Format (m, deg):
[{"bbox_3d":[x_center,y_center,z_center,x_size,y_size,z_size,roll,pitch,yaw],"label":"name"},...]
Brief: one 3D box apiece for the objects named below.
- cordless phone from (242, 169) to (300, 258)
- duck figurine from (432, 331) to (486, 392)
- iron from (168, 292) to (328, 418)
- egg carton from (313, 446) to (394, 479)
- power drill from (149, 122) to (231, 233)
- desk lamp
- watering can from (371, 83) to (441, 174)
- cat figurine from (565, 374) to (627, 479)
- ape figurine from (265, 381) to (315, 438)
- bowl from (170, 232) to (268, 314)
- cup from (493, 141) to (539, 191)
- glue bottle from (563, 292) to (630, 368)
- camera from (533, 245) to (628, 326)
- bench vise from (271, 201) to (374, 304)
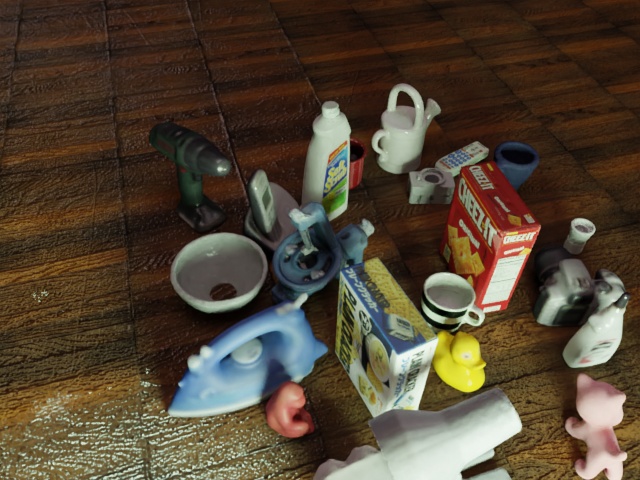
[{"bbox_3d":[-0.092,-0.072,1.063,0.094,0.185,0.147,9,47,7],"label":"cordless phone"},{"bbox_3d":[0.222,0.178,0.905,0.078,0.086,0.104,-23,51,-21],"label":"duck figurine"},{"bbox_3d":[-0.118,0.170,0.865,0.259,0.141,0.118,-25,52,-23],"label":"iron"},{"bbox_3d":[0.063,0.350,0.751,0.107,0.069,0.150,-19,50,-18],"label":"egg carton"},{"bbox_3d":[-0.236,-0.120,1.088,0.076,0.208,0.229,-35,57,-29],"label":"power drill"},{"bbox_3d":[0.161,0.273,0.726,0.203,0.214,0.117,-15,49,-15],"label":"desk lamp"},{"bbox_3d":[0.183,-0.251,1.232,0.100,0.194,0.173,25,51,21],"label":"watering can"},{"bbox_3d":[0.400,0.260,0.812,0.067,0.118,0.127,1,47,-1],"label":"cat figurine"},{"bbox_3d":[-0.043,0.240,0.835,0.076,0.092,0.078,7,47,5],"label":"ape figurine"},{"bbox_3d":[-0.173,0.070,1.003,0.167,0.075,0.167,1,47,-1],"label":"bowl"},{"bbox_3d":[0.394,-0.142,1.204,0.118,0.095,0.091,-28,53,-25],"label":"cup"},{"bbox_3d":[0.440,0.137,0.890,0.078,0.173,0.037,-11,48,-11],"label":"glue bottle"},{"bbox_3d":[0.443,0.069,1.003,0.143,0.101,0.136,-1,47,-3],"label":"camera"},{"bbox_3d":[-0.001,-0.002,0.975,0.121,0.220,0.208,27,52,22],"label":"bench vise"}]
